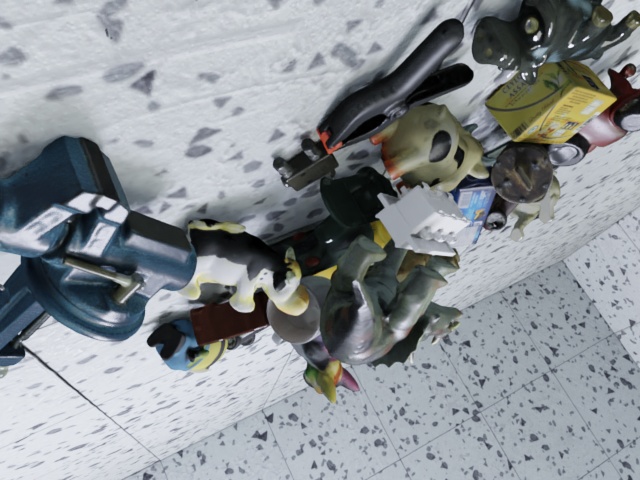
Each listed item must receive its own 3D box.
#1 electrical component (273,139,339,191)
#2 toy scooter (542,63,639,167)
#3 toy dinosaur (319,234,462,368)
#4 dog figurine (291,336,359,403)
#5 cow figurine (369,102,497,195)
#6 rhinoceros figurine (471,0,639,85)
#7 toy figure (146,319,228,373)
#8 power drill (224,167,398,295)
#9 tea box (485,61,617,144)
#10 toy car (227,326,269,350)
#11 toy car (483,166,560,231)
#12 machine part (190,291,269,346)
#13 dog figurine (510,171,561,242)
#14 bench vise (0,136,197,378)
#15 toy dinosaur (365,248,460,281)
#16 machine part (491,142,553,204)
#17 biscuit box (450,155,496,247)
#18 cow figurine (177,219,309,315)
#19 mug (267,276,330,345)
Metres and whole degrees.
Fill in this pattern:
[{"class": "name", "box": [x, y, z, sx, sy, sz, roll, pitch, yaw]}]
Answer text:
[{"class": "electrical component", "box": [-0.014, -0.079, 0.590, 0.063, 0.021, 0.094, -31, 162, 9]}, {"class": "toy scooter", "box": [0.414, -0.192, 0.800, 0.184, 0.075, 0.135, -28, -147, 57]}, {"class": "toy dinosaur", "box": [0.066, 0.092, 0.657, 0.404, 0.131, 0.192, -1, 119, -62]}, {"class": "dog figurine", "box": [0.013, 0.203, 1.061, 0.108, 0.219, 0.191, -13, 157, -47]}, {"class": "cow figurine", "box": [0.140, -0.107, 0.651, 0.127, 0.085, 0.194, -27, 162, 14]}, {"class": "rhinoceros figurine", "box": [0.230, -0.209, 0.535, 0.190, 0.073, 0.112, -19, 169, -32]}, {"class": "toy figure", "box": [-0.209, 0.172, 0.880, 0.089, 0.082, 0.180, -26, 159, -1]}, {"class": "power drill", "box": [-0.001, -0.002, 0.715, 0.232, 0.086, 0.207, -18, 157, -33]}, {"class": "tea box", "box": [0.305, -0.181, 0.704, 0.169, 0.068, 0.098, -6, 150, -47]}, {"class": "toy car", "box": [-0.109, 0.145, 0.991, 0.202, 0.056, 0.073, -33, 167, 16]}, {"class": "toy car", "box": [0.359, -0.100, 0.963, 0.202, 0.053, 0.089, -55, 172, 26]}, {"class": "machine part", "box": [-0.108, 0.109, 0.827, 0.179, 0.056, 0.179, -17, 176, -1]}, {"class": "dog figurine", "box": [0.441, -0.102, 1.095, 0.190, 0.121, 0.172, -30, 171, -44]}, {"class": "bench vise", "box": [-0.226, 0.037, 0.441, 0.240, 0.129, 0.223, -41, 160, 14]}, {"class": "toy dinosaur", "box": [0.159, 0.055, 1.024, 0.198, 0.105, 0.471, -33, 167, 17]}, {"class": "machine part", "box": [0.284, -0.100, 0.753, 0.079, 0.079, 0.243, -38, 176, 25]}, {"class": "biscuit box", "box": [0.238, -0.058, 0.882, 0.059, 0.063, 0.202, -7, 153, 2]}, {"class": "cow figurine", "box": [-0.080, 0.029, 0.621, 0.167, 0.068, 0.098, 16, 116, -21]}, {"class": "mug", "box": [-0.015, 0.097, 0.732, 0.107, 0.081, 0.109, -14, 138, -60]}]
